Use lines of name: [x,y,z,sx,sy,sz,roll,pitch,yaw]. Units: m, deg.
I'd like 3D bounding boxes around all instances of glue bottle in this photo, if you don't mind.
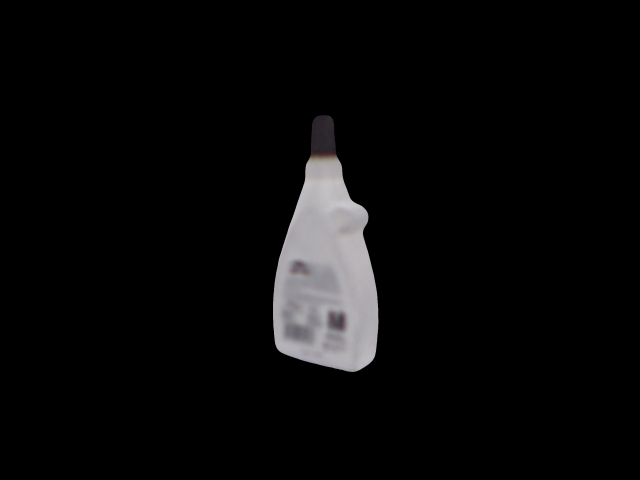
glue bottle: [0.004,0.001,0.400,0.077,0.173,0.037,8,16,31]
